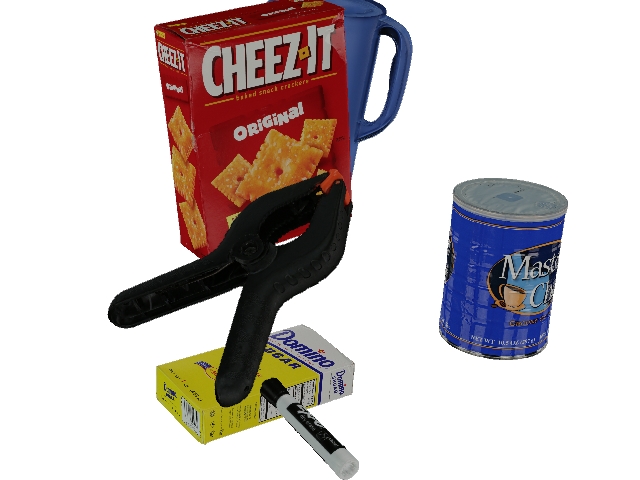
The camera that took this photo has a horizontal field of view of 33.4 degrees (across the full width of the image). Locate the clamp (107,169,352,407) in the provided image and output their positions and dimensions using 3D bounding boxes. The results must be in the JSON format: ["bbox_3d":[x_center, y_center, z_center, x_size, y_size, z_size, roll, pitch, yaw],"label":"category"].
[{"bbox_3d":[-0.037,0.025,0.657,0.120,0.171,0.039,42,-16,35],"label":"clamp"}]

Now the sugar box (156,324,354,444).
[{"bbox_3d":[-0.063,0.137,1.054,0.175,0.048,0.093,-16,33,-32],"label":"sugar box"}]

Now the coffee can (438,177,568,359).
[{"bbox_3d":[0.166,0.024,0.982,0.103,0.140,0.103,3,21,-1],"label":"coffee can"}]

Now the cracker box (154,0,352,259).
[{"bbox_3d":[-0.055,-0.102,0.982,0.163,0.214,0.072,-18,30,-28],"label":"cracker box"}]

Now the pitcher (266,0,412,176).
[{"bbox_3d":[0.008,-0.175,1.298,0.144,0.243,0.149,-5,28,-25],"label":"pitcher"}]

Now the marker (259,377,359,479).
[{"bbox_3d":[-0.012,0.144,0.835,0.020,0.020,0.121,0,26,-38],"label":"marker"}]
